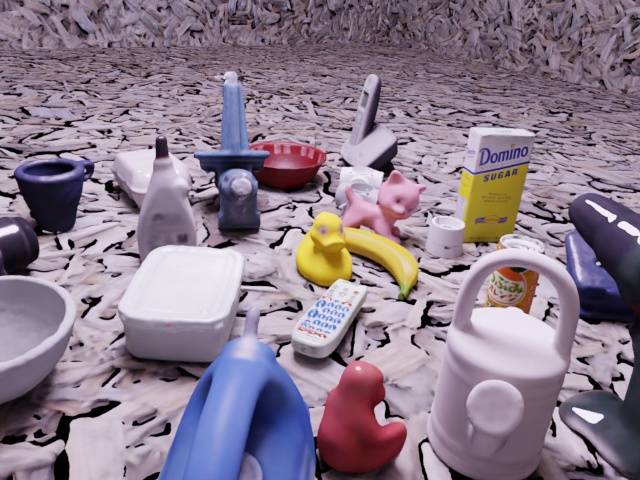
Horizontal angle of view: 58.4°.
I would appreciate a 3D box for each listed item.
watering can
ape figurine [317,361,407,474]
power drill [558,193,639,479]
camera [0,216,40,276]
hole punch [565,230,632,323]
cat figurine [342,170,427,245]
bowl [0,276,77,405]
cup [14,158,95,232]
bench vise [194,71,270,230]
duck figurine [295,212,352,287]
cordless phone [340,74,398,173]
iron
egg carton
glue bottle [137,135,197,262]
[{"bbox_3d":[0.154,0.101,0.473,0.101,0.194,0.173,4,26,-1],"label":"watering can"},{"bbox_3d":[0.034,0.143,0.482,0.076,0.092,0.077,-10,30,-28],"label":"ape figurine"},{"bbox_3d":[0.286,0.091,0.501,0.076,0.208,0.228,-8,29,-25],"label":"power drill"},{"bbox_3d":[-0.396,0.015,0.662,0.142,0.101,0.137,21,30,31],"label":"camera"},{"bbox_3d":[0.375,0.045,0.746,0.108,0.091,0.101,5,26,0],"label":"hole punch"},{"bbox_3d":[0.096,-0.056,0.874,0.127,0.118,0.067,7,26,4],"label":"cat figurine"},{"bbox_3d":[-0.309,0.103,0.526,0.167,0.075,0.167,4,26,-2],"label":"bowl"},{"bbox_3d":[-0.379,-0.066,0.838,0.091,0.095,0.118,18,29,26],"label":"cup"},{"bbox_3d":[-0.121,-0.139,0.890,0.122,0.220,0.206,-12,30,-30],"label":"bench vise"},{"bbox_3d":[0.007,0.003,0.774,0.078,0.086,0.104,-5,27,-19],"label":"duck figurine"},{"bbox_3d":[0.106,-0.236,1.169,0.094,0.185,0.147,-6,28,-20],"label":"cordless phone"},{"bbox_3d":[-0.063,0.162,0.369,0.118,0.141,0.258,5,26,1],"label":"iron"},{"bbox_3d":[-0.282,-0.105,0.964,0.107,0.069,0.149,-14,31,-33],"label":"egg carton"},{"bbox_3d":[-0.202,-0.052,0.751,0.078,0.173,0.037,-4,27,-17],"label":"glue bottle"}]
